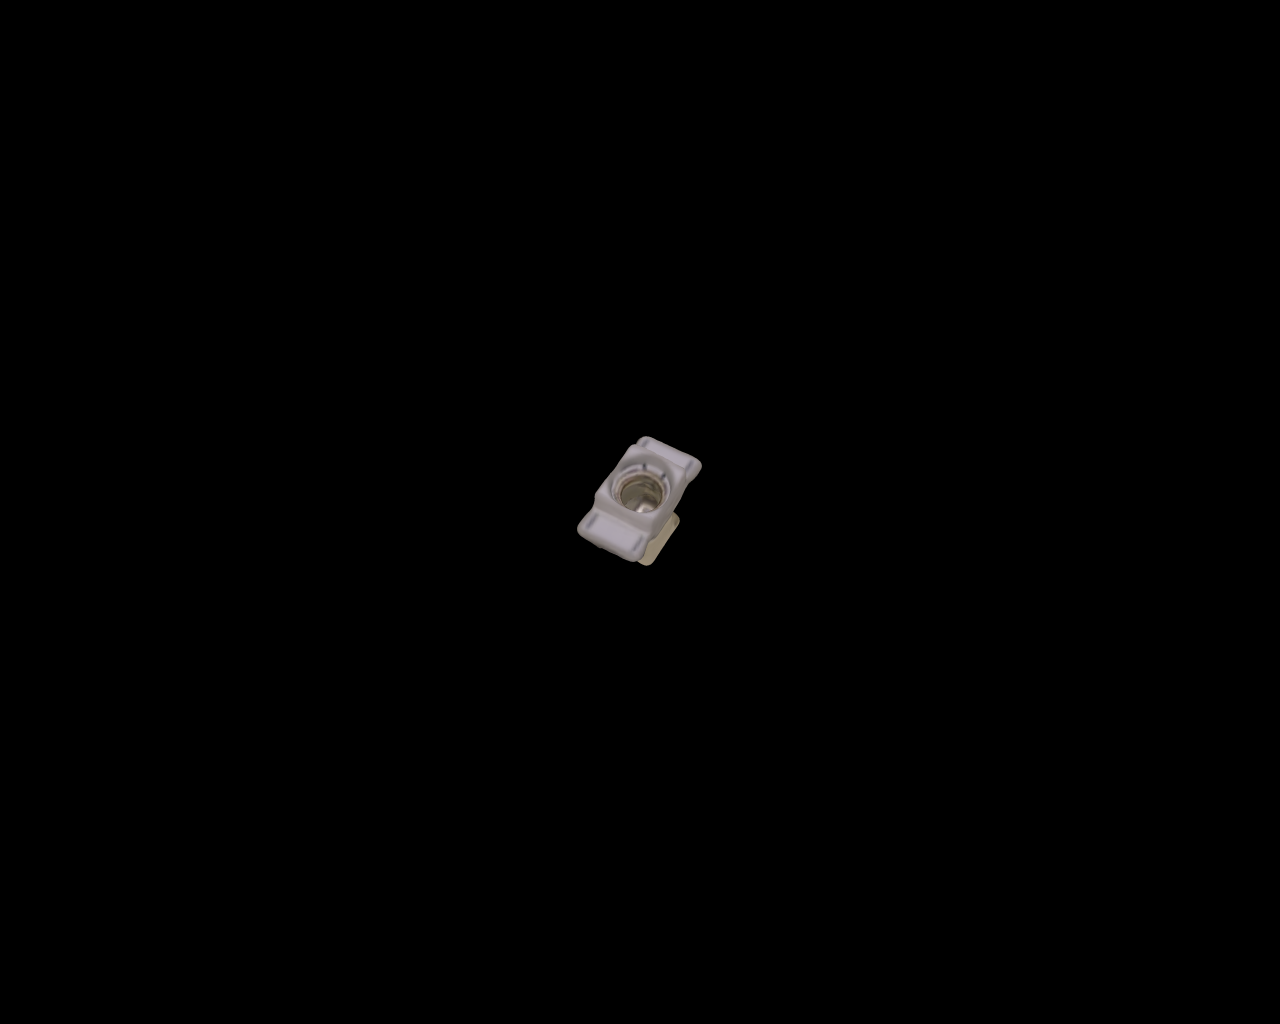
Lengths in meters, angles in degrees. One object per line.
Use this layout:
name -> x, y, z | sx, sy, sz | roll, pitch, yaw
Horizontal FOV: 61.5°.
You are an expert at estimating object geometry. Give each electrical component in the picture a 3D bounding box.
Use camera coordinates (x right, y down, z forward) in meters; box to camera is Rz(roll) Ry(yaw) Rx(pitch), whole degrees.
electrical component -> 0.001, -0.003, 0.650 | 0.042, 0.081, 0.063 | 28, -28, 16
